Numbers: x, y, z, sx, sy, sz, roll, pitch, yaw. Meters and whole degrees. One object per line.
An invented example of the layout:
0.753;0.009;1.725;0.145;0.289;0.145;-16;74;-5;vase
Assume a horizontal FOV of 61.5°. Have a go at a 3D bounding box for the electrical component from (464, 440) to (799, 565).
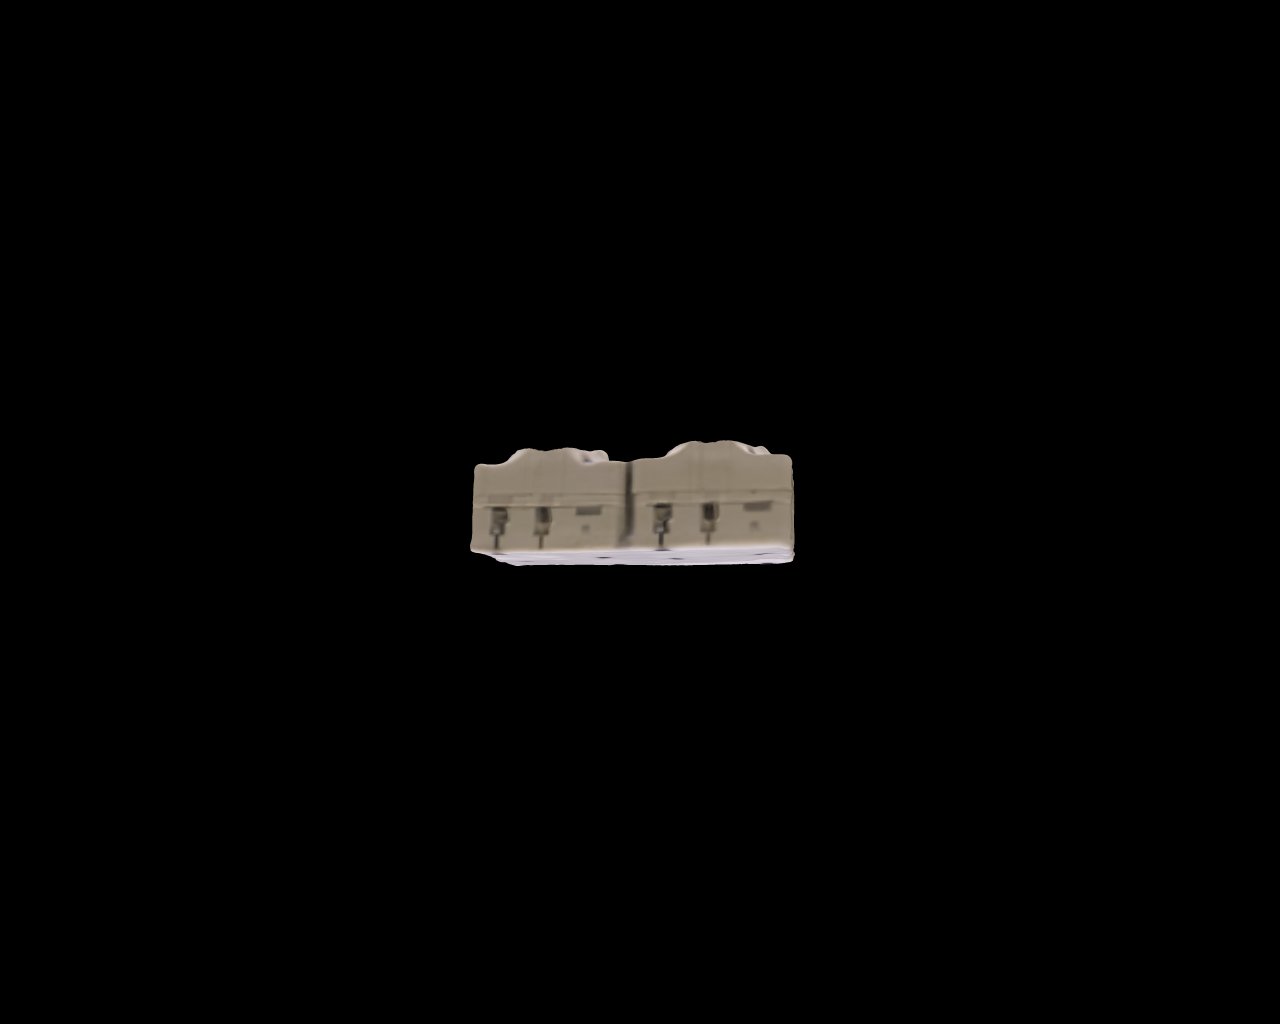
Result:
0.001;-0.003;0.650;0.186;0.060;0.105;-1;-7;9;electrical component
